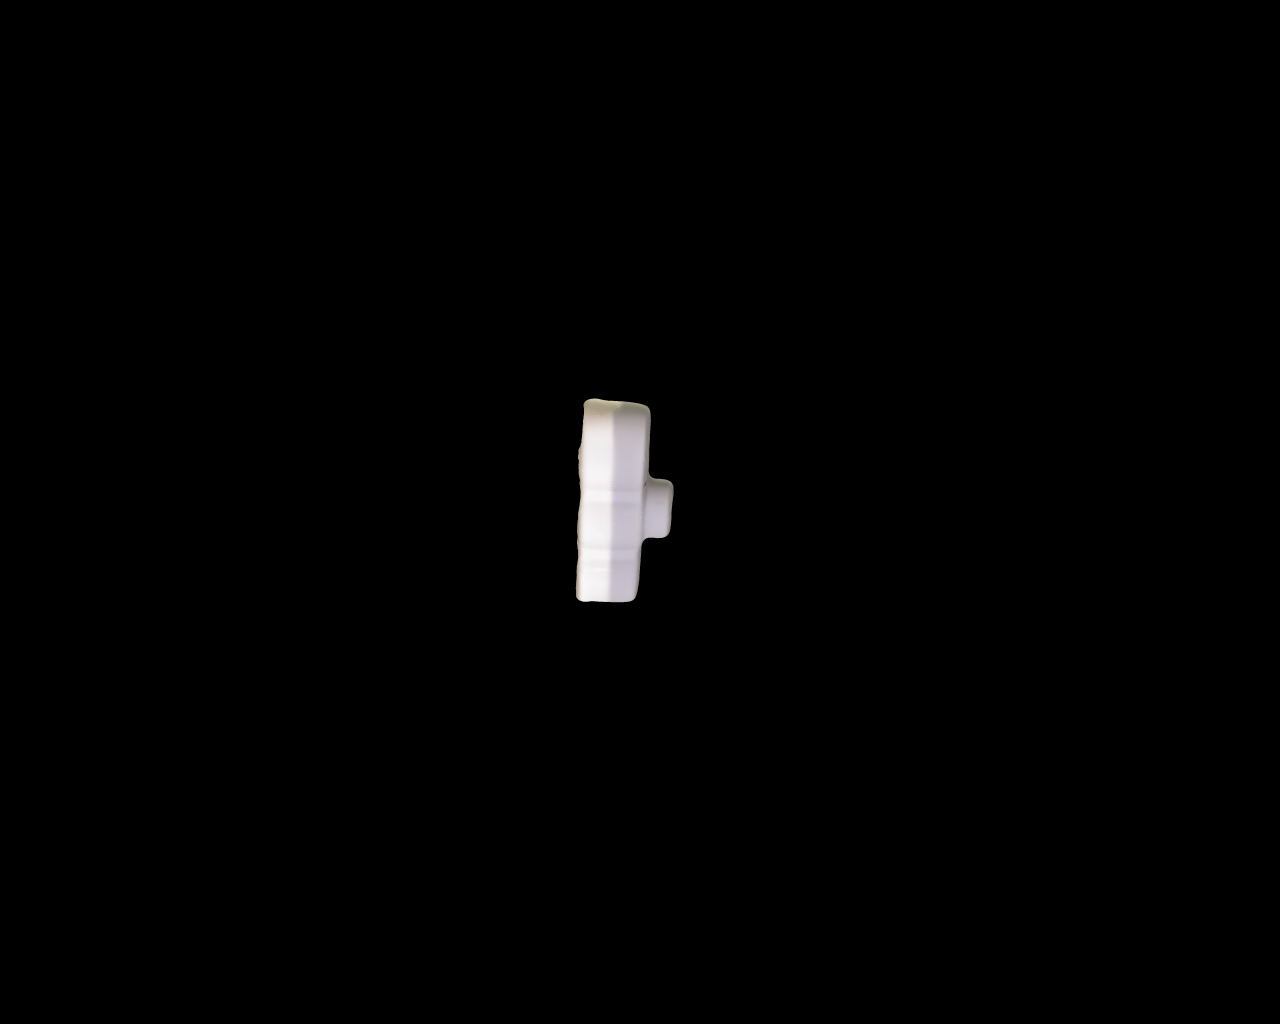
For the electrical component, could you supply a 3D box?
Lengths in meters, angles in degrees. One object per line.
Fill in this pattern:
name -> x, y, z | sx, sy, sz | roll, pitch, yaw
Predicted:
electrical component -> 0.001, -0.003, 0.650 | 0.074, 0.138, 0.052 | 3, 36, -2
